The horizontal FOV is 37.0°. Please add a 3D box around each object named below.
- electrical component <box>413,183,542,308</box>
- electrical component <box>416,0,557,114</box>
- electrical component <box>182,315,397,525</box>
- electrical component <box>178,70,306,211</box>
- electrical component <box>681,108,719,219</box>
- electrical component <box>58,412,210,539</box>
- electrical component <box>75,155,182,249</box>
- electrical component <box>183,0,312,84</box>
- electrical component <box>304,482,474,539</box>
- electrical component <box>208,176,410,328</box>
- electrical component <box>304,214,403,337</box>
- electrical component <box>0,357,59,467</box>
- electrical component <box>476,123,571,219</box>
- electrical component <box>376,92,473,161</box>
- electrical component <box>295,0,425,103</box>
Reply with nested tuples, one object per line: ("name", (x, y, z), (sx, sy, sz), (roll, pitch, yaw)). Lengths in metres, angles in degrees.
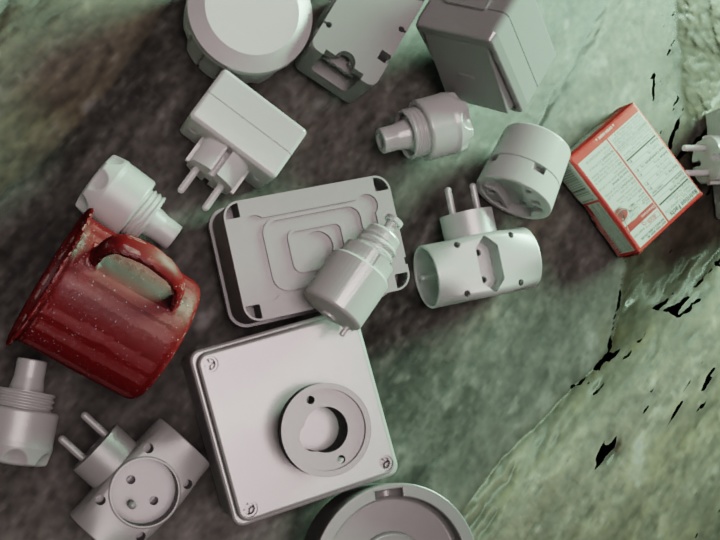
("electrical component", (0.076, -0.019, 0.734), (0.077, 0.043, 0.079), (-11, 87, -19))
("electrical component", (0.082, -0.155, 0.717), (0.061, 0.062, 0.096), (-59, 146, -14))
("electrical component", (-0.045, 0.090, 0.677), (0.109, 0.056, 0.108), (-15, 89, -19))
("electrical component", (-0.086, -0.074, 0.686), (0.066, 0.047, 0.076), (36, 75, -11))
("electrical component", (0.275, -0.082, 0.803), (0.076, 0.047, 0.083), (-2, 84, -16))
("electrical component", (-0.145, 0.120, 0.648), (0.079, 0.044, 0.077), (45, 74, -9))
("electrical component", (-0.140, -0.038, 0.667), (0.062, 0.043, 0.043), (37, 75, -12))
("electrical component", (-0.075, -0.161, 0.697), (0.080, 0.051, 0.080), (2, 84, -18))
("electrical component", (0.014, 0.187, 0.683), (0.108, 0.060, 0.108), (2, 84, -17))
("electrical component", (-0.034, -0.012, 0.691), (0.113, 0.057, 0.078), (-12, 88, -19))
("electrical component", (0.000, 0.000, 0.647), (0.040, 0.040, 0.078), (38, 74, -11))
("electrical component", (-0.200, 0.083, 0.635), (0.043, 0.043, 0.062), (12, 80, -16))
("electrical component", (0.115, -0.069, 0.747), (0.055, 0.055, 0.047), (30, 72, -13))
("electrical component", (0.042, -0.095, 0.731), (0.062, 0.043, 0.043), (-17, 90, -18))
("electrical component", (0.001, -0.164, 0.719), (0.050, 0.056, 0.089), (32, 76, -12))
